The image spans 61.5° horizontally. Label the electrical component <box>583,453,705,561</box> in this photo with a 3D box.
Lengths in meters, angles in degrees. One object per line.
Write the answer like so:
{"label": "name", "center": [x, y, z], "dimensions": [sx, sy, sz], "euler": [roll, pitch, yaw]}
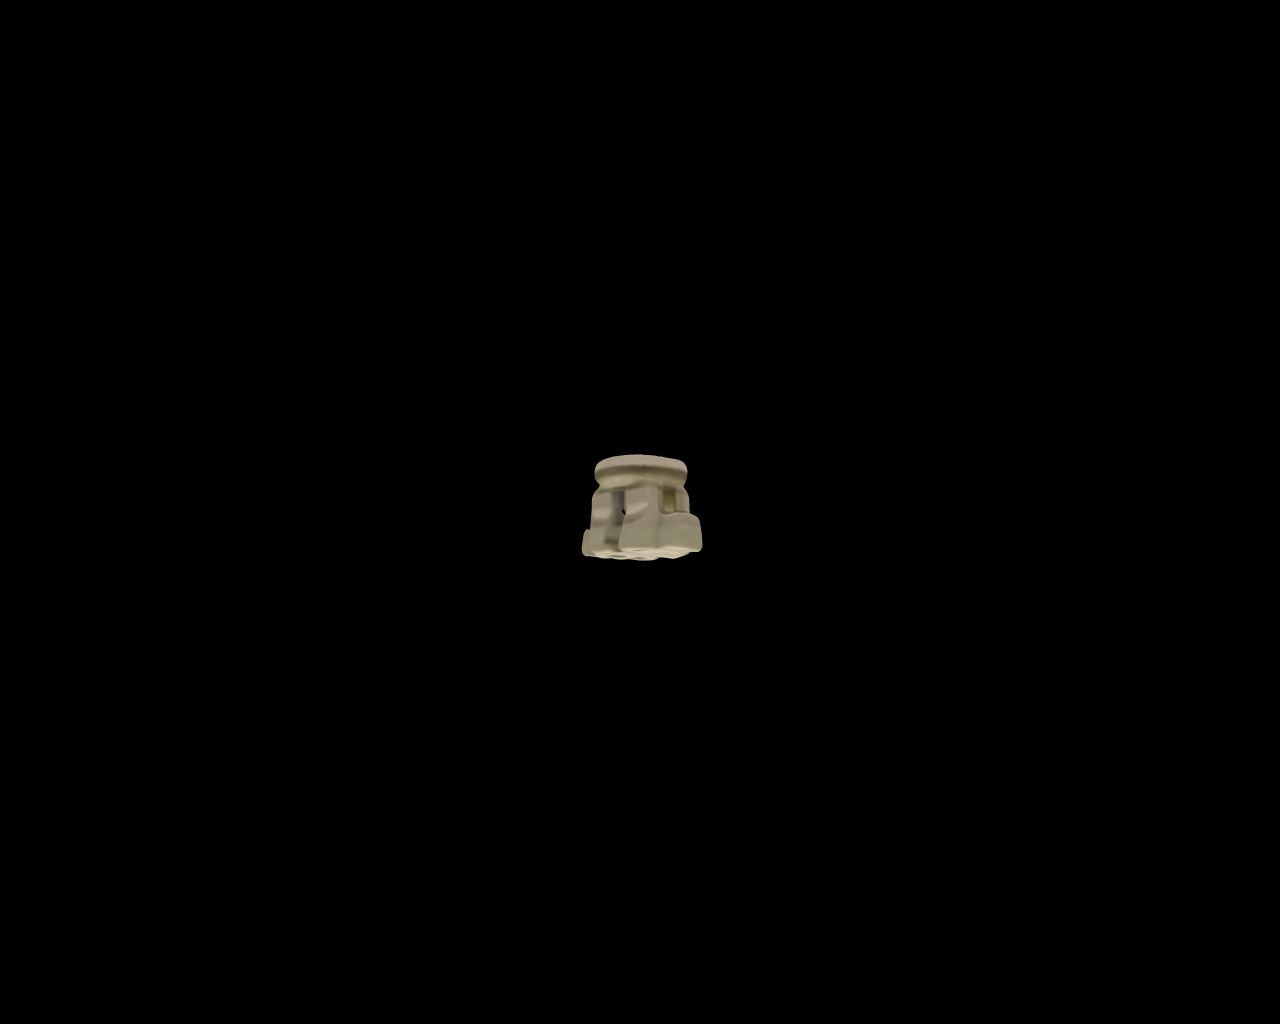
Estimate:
{"label": "electrical component", "center": [0.001, -0.003, 0.650], "dimensions": [0.078, 0.057, 0.058], "euler": [-8, -13, 39]}
